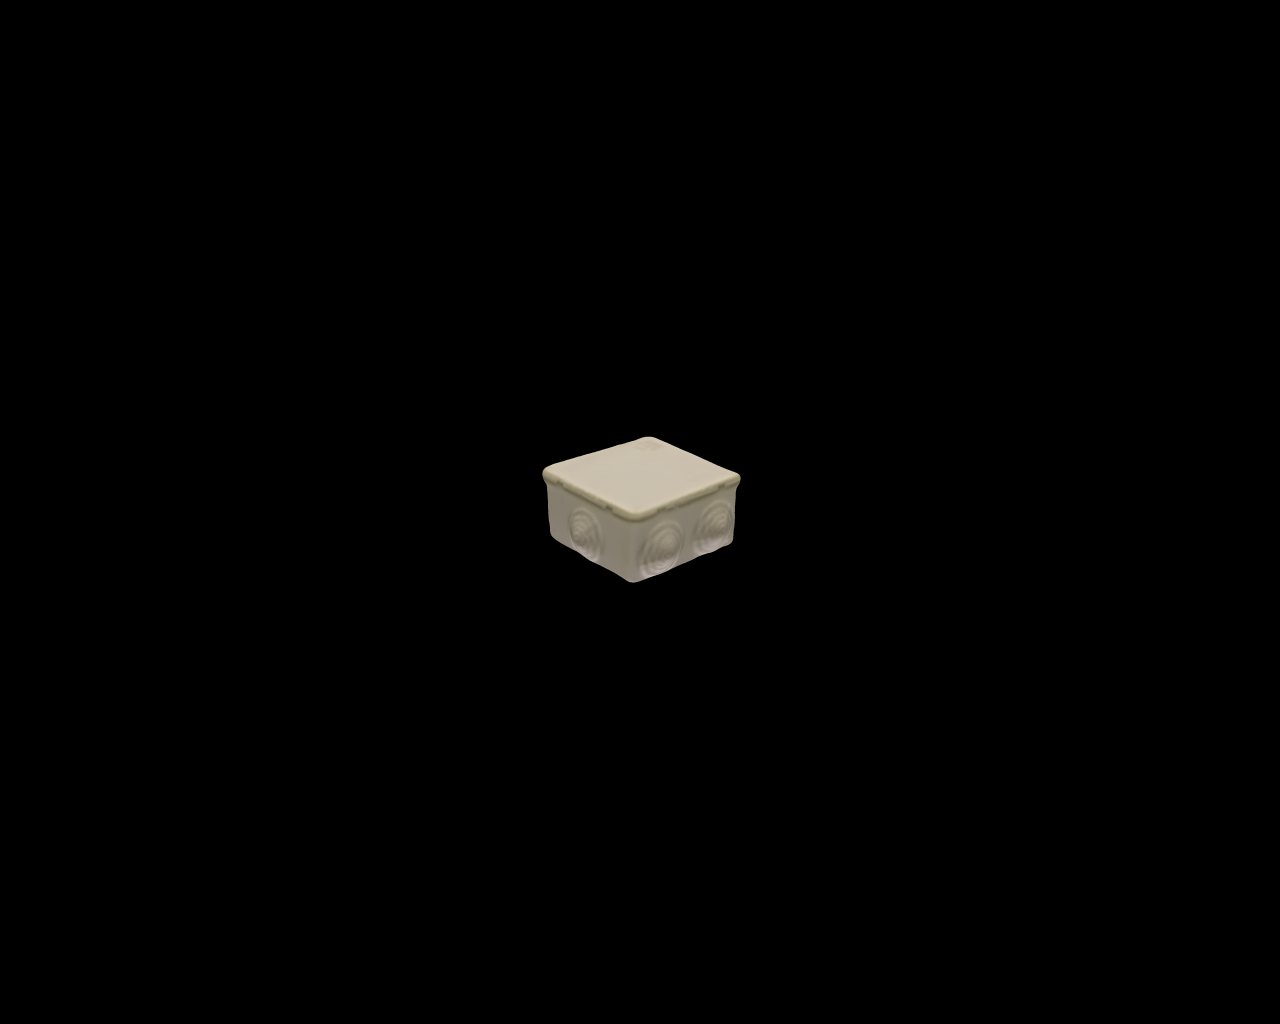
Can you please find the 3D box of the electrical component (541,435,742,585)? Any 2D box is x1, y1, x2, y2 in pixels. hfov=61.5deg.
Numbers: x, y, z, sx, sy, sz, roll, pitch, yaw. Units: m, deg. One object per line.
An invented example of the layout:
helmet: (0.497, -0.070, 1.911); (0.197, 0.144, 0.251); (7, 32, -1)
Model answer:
electrical component: (0.001, -0.003, 0.650); (0.100, 0.048, 0.100); (-20, 32, -36)
